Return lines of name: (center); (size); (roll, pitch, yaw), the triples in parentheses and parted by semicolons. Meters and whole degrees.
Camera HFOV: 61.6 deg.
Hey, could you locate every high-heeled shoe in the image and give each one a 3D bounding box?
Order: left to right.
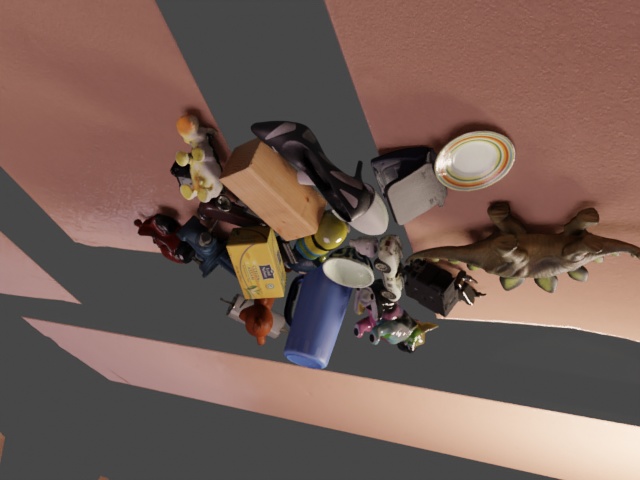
high-heeled shoe: (-0.024, -0.121, 0.969); (0.249, 0.145, 0.086); (18, 146, -2)

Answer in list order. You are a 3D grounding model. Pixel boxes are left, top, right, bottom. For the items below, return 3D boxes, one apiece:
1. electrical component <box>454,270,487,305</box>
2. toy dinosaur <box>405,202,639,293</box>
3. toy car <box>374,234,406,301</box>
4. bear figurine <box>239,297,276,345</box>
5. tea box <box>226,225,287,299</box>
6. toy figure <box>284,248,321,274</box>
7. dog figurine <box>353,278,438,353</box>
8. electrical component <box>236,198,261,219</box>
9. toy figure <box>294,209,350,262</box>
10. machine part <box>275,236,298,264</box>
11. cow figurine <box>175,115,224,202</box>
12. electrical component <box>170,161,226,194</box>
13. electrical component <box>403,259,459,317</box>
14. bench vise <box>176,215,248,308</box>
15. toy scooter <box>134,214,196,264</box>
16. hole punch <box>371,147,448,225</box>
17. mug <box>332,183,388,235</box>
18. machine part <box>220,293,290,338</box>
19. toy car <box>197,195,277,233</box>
electrical component: (0.329, 0.110, 1.227); (0.102, 0.045, 0.078); (47, 166, -33)
toy dinosaur: (0.374, 0.026, 1.026); (0.472, 0.105, 0.198); (5, 148, 28)
toy car: (0.163, 0.065, 1.213); (0.056, 0.073, 0.201); (7, 145, 20)
bear figurine: (-0.170, 0.166, 1.420); (0.132, 0.196, 0.120); (11, 149, 14)
tea box: (-0.141, 0.053, 1.224); (0.098, 0.068, 0.169); (-6, 128, 11)
toy figure: (-0.070, 0.053, 1.326); (0.155, 0.064, 0.057); (-5, 158, 33)
dog figurine: (0.197, 0.194, 1.366); (0.219, 0.191, 0.109); (4, 177, -33)
electrical component: (-0.133, -0.082, 1.160); (0.094, 0.063, 0.021); (26, 180, -29)
toy figure: (0.001, -0.001, 1.184); (0.082, 0.089, 0.180); (25, 148, -20)
machine part: (-0.114, 0.018, 1.280); (0.139, 0.039, 0.084); (15, 146, 40)
cow figurine: (-0.231, -0.164, 1.059); (0.068, 0.098, 0.167); (4, 108, 24)
electrical component: (-0.255, -0.134, 1.157); (0.119, 0.048, 0.074); (8, 146, 16)
electrical component: (0.252, 0.111, 1.216); (0.115, 0.058, 0.134); (31, 155, 35)
bench vise: (-0.240, 0.045, 1.329); (0.240, 0.129, 0.223); (42, 152, -2)
toy scooter: (-0.410, -0.009, 1.398); (0.135, 0.075, 0.183); (10, 146, 23)
hole punch: (0.159, -0.107, 0.965); (0.116, 0.092, 0.142); (-28, 133, -1)
mug: (0.084, -0.051, 1.080); (0.110, 0.081, 0.107); (-11, 146, 31)
machine part: (-0.194, 0.232, 1.638); (0.243, 0.079, 0.079); (29, 146, -15)
toy car: (-0.177, -0.055, 1.209); (0.202, 0.053, 0.089); (17, 152, -36)
